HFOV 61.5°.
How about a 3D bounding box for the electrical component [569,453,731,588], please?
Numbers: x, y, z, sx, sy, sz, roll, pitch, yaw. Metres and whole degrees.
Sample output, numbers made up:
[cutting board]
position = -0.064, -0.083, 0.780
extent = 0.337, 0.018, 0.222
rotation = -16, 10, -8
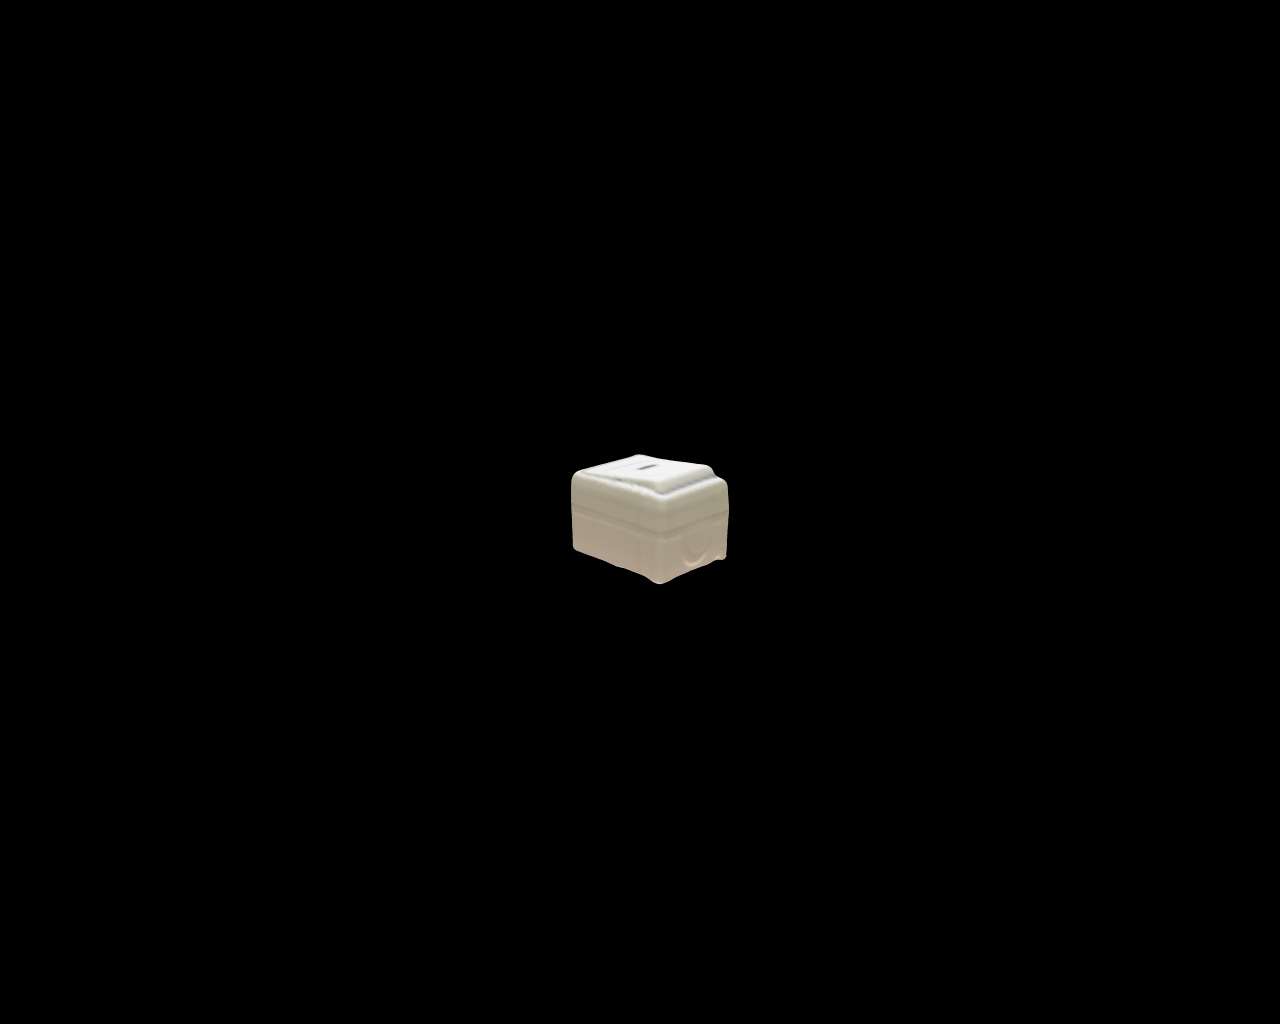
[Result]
[electrical component]
position = 0.001, -0.003, 0.650
extent = 0.062, 0.061, 0.096
rotation = -18, 26, -41
